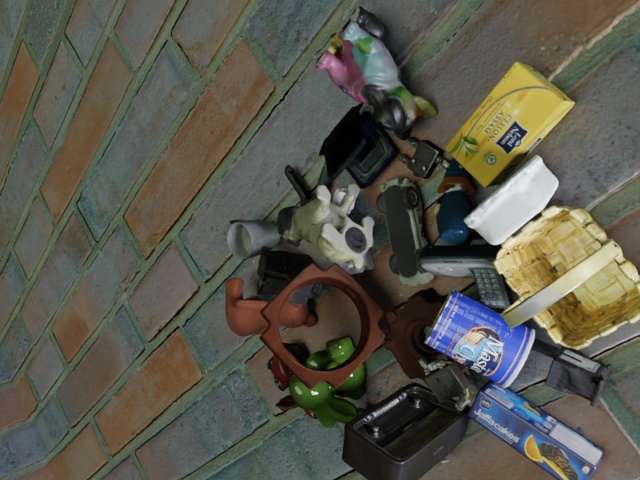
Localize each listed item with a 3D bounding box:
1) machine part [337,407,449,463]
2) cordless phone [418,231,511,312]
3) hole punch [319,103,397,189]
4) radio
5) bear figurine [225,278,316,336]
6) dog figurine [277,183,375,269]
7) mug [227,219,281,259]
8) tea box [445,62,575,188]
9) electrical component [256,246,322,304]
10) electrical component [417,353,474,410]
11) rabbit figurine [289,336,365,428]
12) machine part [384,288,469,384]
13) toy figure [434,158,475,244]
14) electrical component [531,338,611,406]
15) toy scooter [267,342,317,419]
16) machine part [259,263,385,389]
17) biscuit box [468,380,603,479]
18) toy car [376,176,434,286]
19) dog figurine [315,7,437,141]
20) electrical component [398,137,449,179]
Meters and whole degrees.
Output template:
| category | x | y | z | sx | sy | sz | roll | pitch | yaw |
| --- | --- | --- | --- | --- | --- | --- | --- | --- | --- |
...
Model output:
| category | x | y | z | sx | sy | sz | roll | pitch | yaw |
| --- | --- | --- | --- | --- | --- | --- | --- | --- | --- |
| machine part | 0.140 | 0.393 | 1.065 | 0.243 | 0.079 | 0.079 | 7 | 104 | 37 |
| cordless phone | 0.259 | 0.081 | 0.911 | 0.147 | 0.089 | 0.184 | -2 | 117 | 39 |
| hole punch | 0.072 | -0.171 | 1.006 | 0.142 | 0.092 | 0.116 | -49 | 38 | 37 |
| radio | 0.151 | 0.340 | 0.948 | 0.131 | 0.229 | 0.073 | 19 | 111 | 40 |
| bear figurine | -0.111 | 0.145 | 1.205 | 0.196 | 0.120 | 0.132 | -18 | 43 | 15 |
| dog figurine | 0.000 | -0.005 | 1.025 | 0.190 | 0.121 | 0.172 | -33 | 59 | 50 |
| mug | -0.147 | -0.010 | 1.191 | 0.110 | 0.107 | 0.080 | 35 | 118 | 34 |
| tea box | 0.289 | -0.174 | 0.830 | 0.098 | 0.068 | 0.169 | 49 | 124 | 21 |
| electrical component | -0.063 | 0.075 | 1.124 | 0.115 | 0.134 | 0.058 | -100 | 26 | -58 |
| electrical component | 0.218 | 0.241 | 0.923 | 0.078 | 0.045 | 0.102 | -34 | 82 | 36 |
| rabbit figurine | 0.007 | 0.299 | 1.090 | 0.121 | 0.170 | 0.159 | -34 | 78 | 39 |
| machine part | 0.202 | 0.179 | 0.983 | 0.180 | 0.056 | 0.179 | 9 | 105 | 36 |
| toy figure | 0.223 | -0.069 | 0.887 | 0.058 | 0.064 | 0.154 | -31 | 41 | 51 |
| electrical component | 0.379 | 0.199 | 0.833 | 0.119 | 0.075 | 0.047 | 20 | 111 | 30 |
| toy scooter | -0.066 | 0.327 | 1.220 | 0.135 | 0.075 | 0.184 | -34 | 82 | 39 |
| machine part | 0.003 | 0.160 | 1.012 | 0.201 | 0.201 | 0.087 | 44 | 166 | 5 |
| biscuit box | 0.351 | 0.318 | 0.889 | 0.203 | 0.059 | 0.062 | 32 | 118 | 30 |
| toy car | 0.157 | -0.016 | 0.980 | 0.074 | 0.056 | 0.201 | -11 | 91 | 46 |
| dog figurine | 0.106 | -0.280 | 0.941 | 0.219 | 0.191 | 0.108 | 41 | 126 | -17 |
| electrical component | 0.185 | -0.140 | 0.950 | 0.094 | 0.021 | 0.063 | 39 | 121 | 25 |
